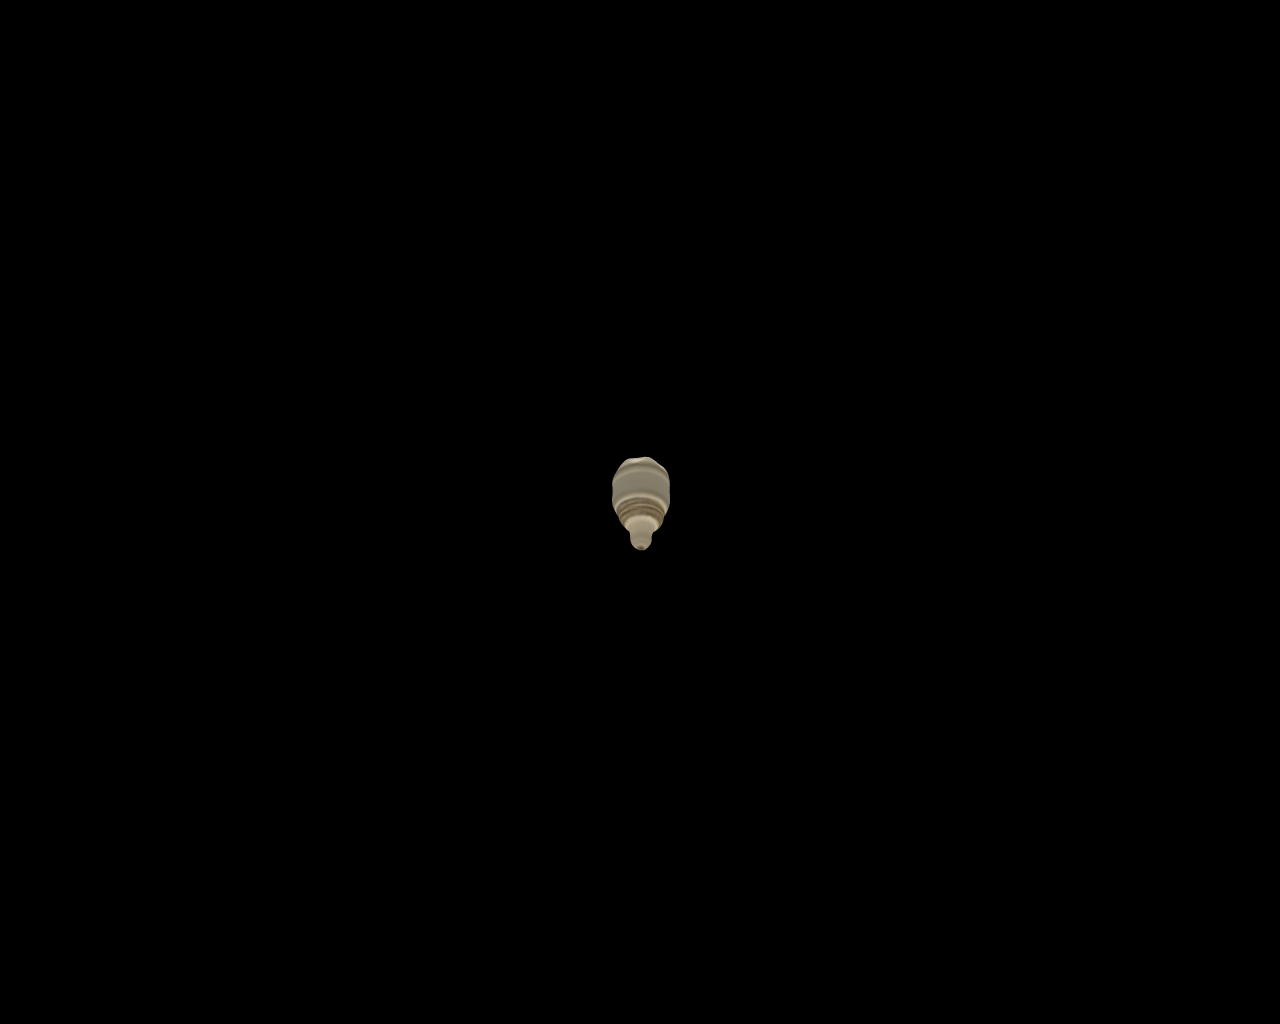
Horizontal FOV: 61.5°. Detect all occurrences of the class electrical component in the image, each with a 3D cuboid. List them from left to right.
[{"bbox_3d":[0.001,-0.003,0.650,0.035,0.061,0.035,0,-37,0],"label":"electrical component"}]
